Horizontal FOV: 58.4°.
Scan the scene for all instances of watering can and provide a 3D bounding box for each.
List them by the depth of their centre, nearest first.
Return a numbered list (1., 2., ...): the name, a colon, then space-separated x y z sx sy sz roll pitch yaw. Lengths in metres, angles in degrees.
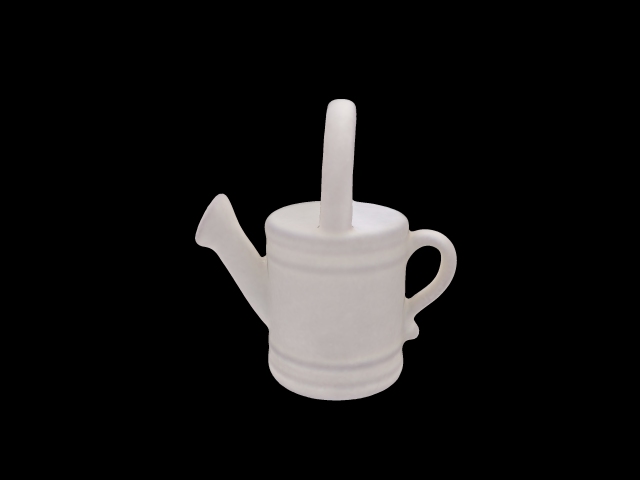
1. watering can: 0.004 0.002 0.398 0.173 0.194 0.100 -5 18 -16
